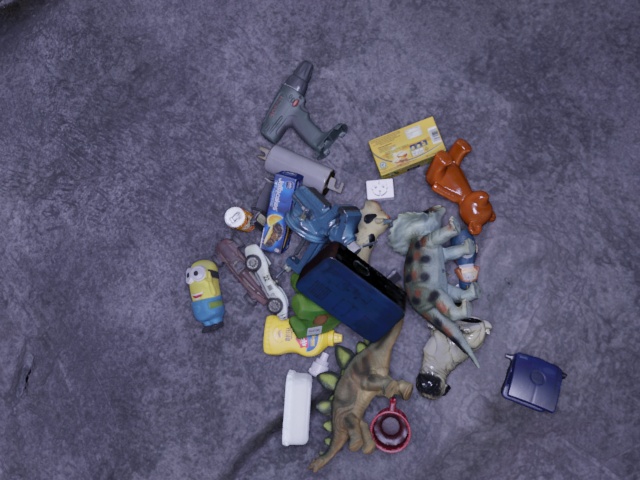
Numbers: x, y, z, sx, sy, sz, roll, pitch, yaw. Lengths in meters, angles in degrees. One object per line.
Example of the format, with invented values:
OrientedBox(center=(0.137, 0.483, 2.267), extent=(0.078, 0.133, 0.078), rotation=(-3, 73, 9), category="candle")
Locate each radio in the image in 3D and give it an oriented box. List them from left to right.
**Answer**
OrientedBox(center=(0.074, 0.114, 1.185), extent=(0.229, 0.073, 0.131), rotation=(36, 123, -10), category="radio")

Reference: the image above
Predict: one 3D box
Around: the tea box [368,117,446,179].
OrientedBox(center=(0.215, -0.223, 1.330), extent=(0.170, 0.068, 0.098), rotation=(-19, 81, 8), category="tea box")

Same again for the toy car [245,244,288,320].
OrientedBox(center=(-0.127, 0.103, 1.308), extent=(0.056, 0.073, 0.201), rotation=(-28, 86, -3), category="toy car")

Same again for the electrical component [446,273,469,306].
OrientedBox(center=(0.306, 0.121, 1.278), extent=(0.102, 0.078, 0.045), rotation=(33, 62, 16), category="electrical component")

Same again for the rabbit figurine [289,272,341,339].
OrientedBox(center=(-0.011, 0.129, 1.299), extent=(0.159, 0.121, 0.170), rotation=(-13, 44, -11), category="rabbit figurine")

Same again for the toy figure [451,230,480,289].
OrientedBox(center=(0.347, 0.054, 1.284), extent=(0.064, 0.057, 0.154), rotation=(-10, 84, 26), category="toy figure")

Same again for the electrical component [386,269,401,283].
OrientedBox(center=(0.135, 0.112, 1.298), extent=(0.119, 0.048, 0.074), rotation=(-46, 123, -6), category="electrical component")

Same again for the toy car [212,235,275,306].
OrientedBox(center=(-0.194, 0.079, 1.376), extent=(0.089, 0.053, 0.202), rotation=(-40, 78, 0), category="toy car")

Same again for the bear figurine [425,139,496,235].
OrientedBox(center=(0.344, -0.119, 1.267), extent=(0.120, 0.131, 0.196), rotation=(-30, 69, -32), category="bear figurine")

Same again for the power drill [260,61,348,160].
OrientedBox(center=(-0.031, -0.322, 1.377), extent=(0.207, 0.086, 0.232), rotation=(39, 93, 8), category="power drill")

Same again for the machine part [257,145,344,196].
OrientedBox(center=(-0.052, -0.176, 1.366), extent=(0.243, 0.079, 0.079), rotation=(25, 89, 10), category="machine part")

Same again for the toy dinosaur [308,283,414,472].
OrientedBox(center=(0.105, 0.315, 1.237), extent=(0.199, 0.105, 0.471), rotation=(24, 71, 43), category="toy dinosaur")

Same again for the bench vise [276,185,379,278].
OrientedBox(center=(-0.008, -0.002, 1.262), extent=(0.224, 0.129, 0.240), rotation=(41, 117, 15), category="bench vise")

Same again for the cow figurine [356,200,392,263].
OrientedBox(center=(0.104, -0.005, 1.318), extent=(0.127, 0.085, 0.195), rotation=(15, 84, 17), category="cow figurine")

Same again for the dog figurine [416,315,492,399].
OrientedBox(center=(0.312, 0.276, 1.256), extent=(0.172, 0.121, 0.190), rotation=(1, 98, 13), category="dog figurine")

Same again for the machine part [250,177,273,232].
OrientedBox(center=(-0.137, -0.091, 1.378), extent=(0.039, 0.084, 0.139), rotation=(8, 76, 36), category="machine part")

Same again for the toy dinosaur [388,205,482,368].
OrientedBox(center=(0.250, 0.084, 1.208), extent=(0.192, 0.131, 0.405), rotation=(-16, 62, 39), category="toy dinosaur")

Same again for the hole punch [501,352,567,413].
OrientedBox(center=(0.483, 0.323, 1.218), extent=(0.142, 0.092, 0.115), rotation=(18, 84, 15), category="hole punch")

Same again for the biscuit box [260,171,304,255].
OrientedBox(center=(-0.095, -0.069, 1.334), extent=(0.059, 0.063, 0.202), rotation=(17, 109, 13), category="biscuit box")

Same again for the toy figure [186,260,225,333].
OrientedBox(center=(-0.290, 0.141, 1.371), extent=(0.082, 0.089, 0.180), rotation=(-15, 90, 6), category="toy figure")
